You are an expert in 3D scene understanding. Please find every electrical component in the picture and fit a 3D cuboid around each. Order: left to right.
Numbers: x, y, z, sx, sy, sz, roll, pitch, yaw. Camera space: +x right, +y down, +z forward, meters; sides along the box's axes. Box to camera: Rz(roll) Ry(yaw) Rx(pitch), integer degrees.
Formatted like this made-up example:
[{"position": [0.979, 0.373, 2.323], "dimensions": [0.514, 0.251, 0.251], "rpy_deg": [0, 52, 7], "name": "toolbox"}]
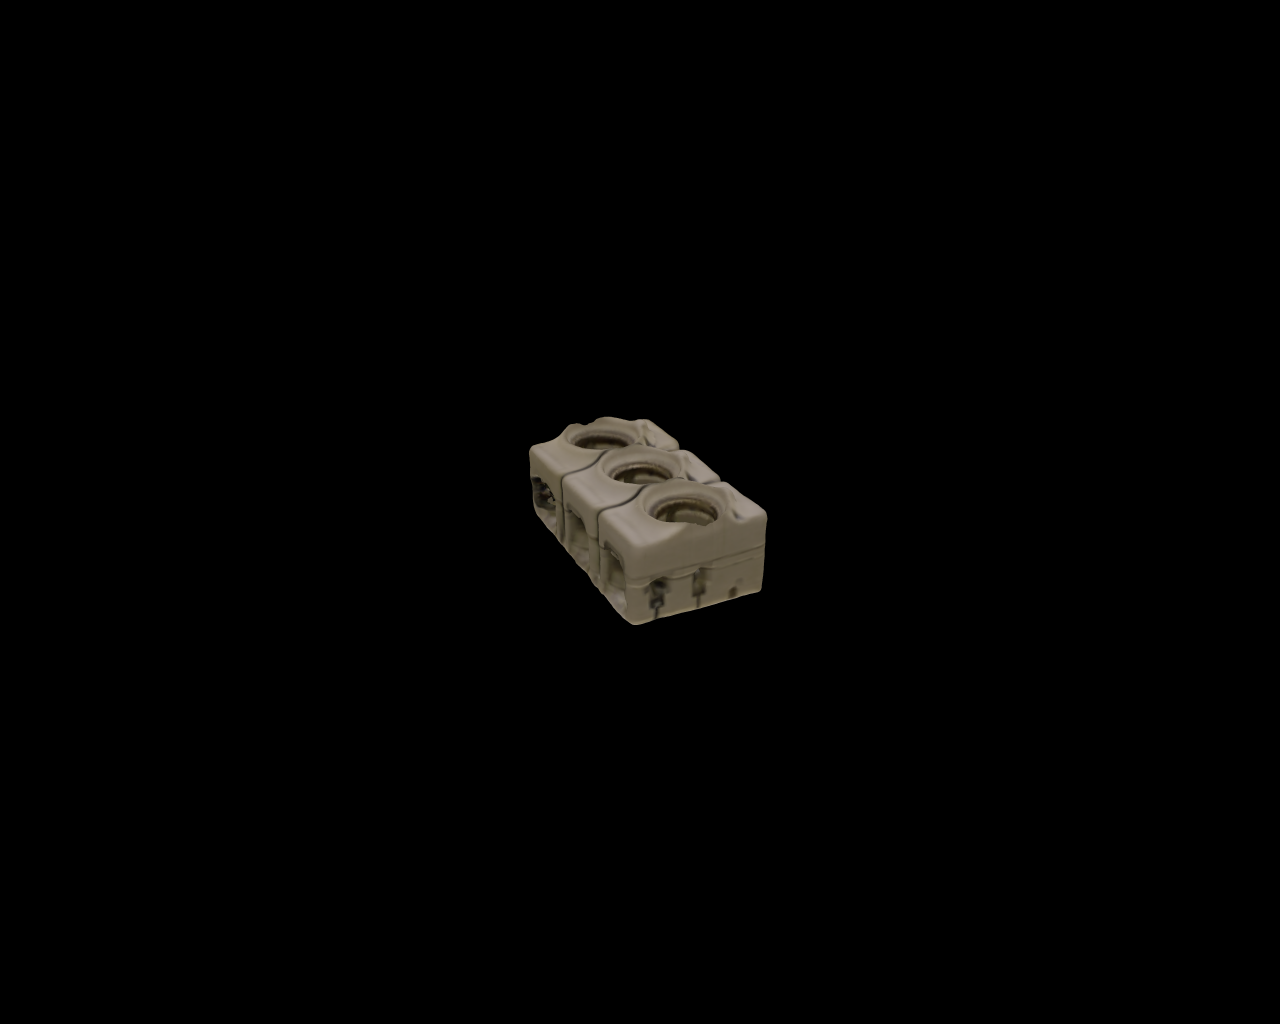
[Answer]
[{"position": [0.001, -0.003, 0.650], "dimensions": [0.090, 0.061, 0.150], "rpy_deg": [-14, 32, -24], "name": "electrical component"}]
